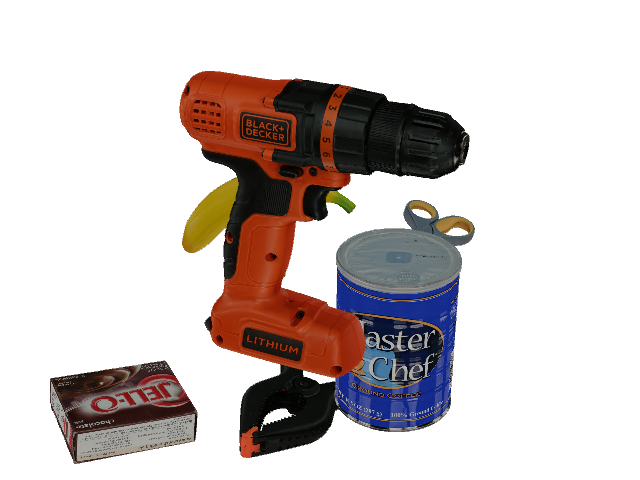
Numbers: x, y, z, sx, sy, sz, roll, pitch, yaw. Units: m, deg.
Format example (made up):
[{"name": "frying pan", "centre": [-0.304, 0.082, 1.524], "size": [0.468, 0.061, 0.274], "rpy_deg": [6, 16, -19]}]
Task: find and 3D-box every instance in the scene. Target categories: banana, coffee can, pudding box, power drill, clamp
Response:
[{"name": "banana", "centre": [-0.067, -0.034, 1.058], "size": [0.198, 0.069, 0.037], "rpy_deg": [-13, 20, 27]}, {"name": "coffee can", "centre": [0.063, 0.074, 0.900], "size": [0.103, 0.140, 0.103], "rpy_deg": [0, 27, 0]}, {"name": "pudding box", "centre": [-0.177, 0.152, 0.954], "size": [0.113, 0.039, 0.090], "rpy_deg": [-9, 27, -24]}, {"name": "power drill", "centre": [-0.003, -0.010, 0.680], "size": [0.185, 0.188, 0.057], "rpy_deg": [13, 25, 21]}, {"name": "clamp", "centre": [-0.007, 0.160, 1.087], "size": [0.165, 0.036, 0.209], "rpy_deg": [16, 30, 21]}]

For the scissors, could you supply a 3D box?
[{"name": "scissors", "centre": [0.103, -0.011, 1.231], "size": [0.096, 0.016, 0.201], "rpy_deg": [37, 31, 32]}]
